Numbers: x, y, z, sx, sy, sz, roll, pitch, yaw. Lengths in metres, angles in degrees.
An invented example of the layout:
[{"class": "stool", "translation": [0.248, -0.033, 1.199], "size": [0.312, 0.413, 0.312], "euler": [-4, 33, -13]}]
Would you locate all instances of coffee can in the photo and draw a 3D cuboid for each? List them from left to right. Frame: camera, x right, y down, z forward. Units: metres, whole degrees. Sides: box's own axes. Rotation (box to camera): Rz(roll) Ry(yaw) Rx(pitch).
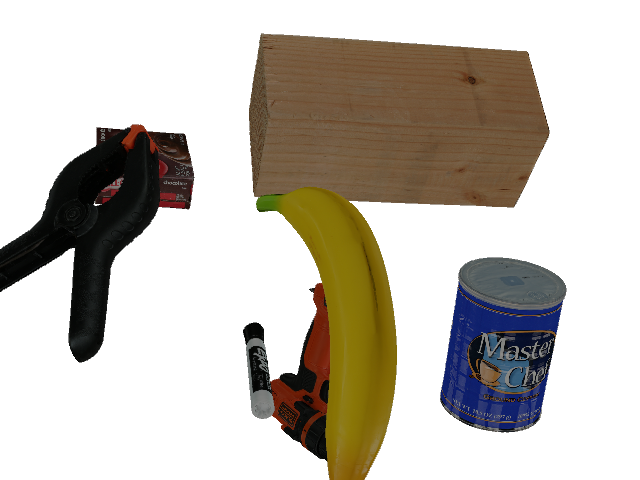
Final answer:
[{"class": "coffee can", "translation": [0.177, 0.101, 1.046], "size": [0.103, 0.140, 0.103], "euler": [5, 23, -2]}]

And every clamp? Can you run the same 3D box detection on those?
[{"class": "clamp", "translation": [-0.170, -0.006, 0.718], "size": [0.120, 0.171, 0.039], "euler": [13, -30, 16]}]

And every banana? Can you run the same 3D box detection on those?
[{"class": "banana", "translation": [0.012, 0.040, 0.612], "size": [0.037, 0.198, 0.070], "euler": [12, -40, -37]}]

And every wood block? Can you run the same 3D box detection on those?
[{"class": "wood block", "translation": [0.054, -0.089, 0.807], "size": [0.206, 0.091, 0.090], "euler": [2, -37, -10]}]

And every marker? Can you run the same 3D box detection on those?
[{"class": "marker", "translation": [-0.054, 0.108, 0.912], "size": [0.020, 0.020, 0.121], "euler": [0, 29, -8]}]

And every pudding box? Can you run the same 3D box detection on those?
[{"class": "pudding box", "translation": [-0.172, -0.070, 1.028], "size": [0.090, 0.039, 0.113], "euler": [4, 25, -14]}]

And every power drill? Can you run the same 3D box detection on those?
[{"class": "power drill", "translation": [0.016, 0.157, 1.249], "size": [0.057, 0.188, 0.185], "euler": [15, 10, -43]}]
